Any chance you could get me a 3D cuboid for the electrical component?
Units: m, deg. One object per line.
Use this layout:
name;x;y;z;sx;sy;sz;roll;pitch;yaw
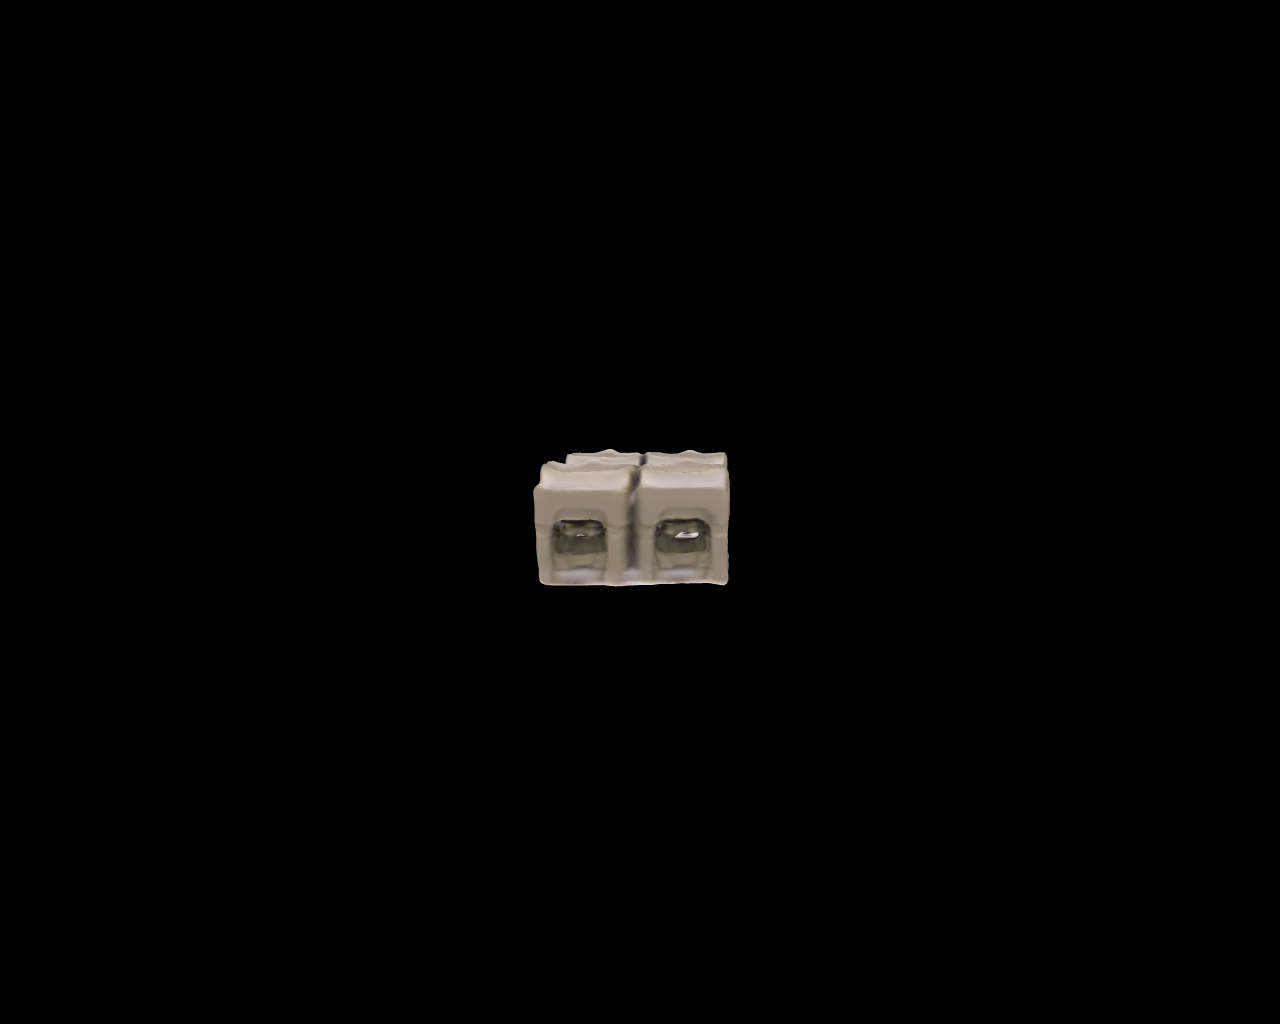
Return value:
electrical component;0.001;-0.003;0.650;0.105;0.060;0.186;0;7;4
